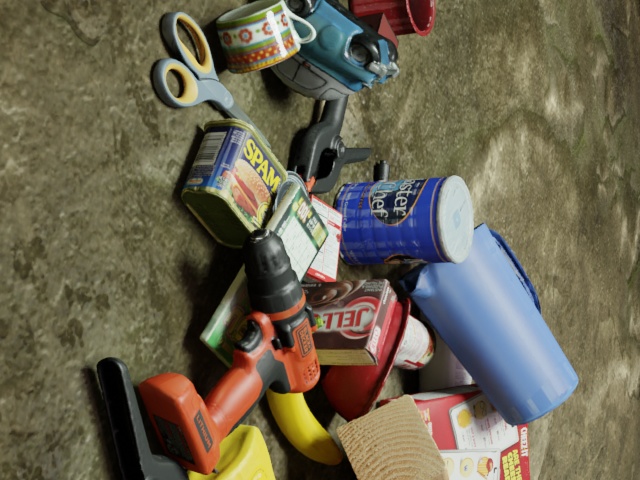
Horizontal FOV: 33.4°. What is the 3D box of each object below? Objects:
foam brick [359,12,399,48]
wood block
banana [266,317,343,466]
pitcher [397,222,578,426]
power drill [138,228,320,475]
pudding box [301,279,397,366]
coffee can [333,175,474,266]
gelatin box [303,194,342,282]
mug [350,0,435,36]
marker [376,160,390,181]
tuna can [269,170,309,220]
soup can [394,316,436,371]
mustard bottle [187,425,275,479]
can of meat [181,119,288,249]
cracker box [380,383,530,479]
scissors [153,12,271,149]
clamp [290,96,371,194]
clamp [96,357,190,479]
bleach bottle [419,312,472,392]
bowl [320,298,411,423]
[{"bbox_3d":[0.045,-0.226,1.251,0.051,0.078,0.053,52,43,-45],"label":"foam brick"},{"bbox_3d":[0.087,0.251,1.189,0.206,0.090,0.091,67,-3,-68],"label":"wood block"},{"bbox_3d":[-0.020,0.170,1.118,0.037,0.069,0.198,-92,176,-56],"label":"banana"},{"bbox_3d":[0.224,0.104,1.358,0.243,0.149,0.145,56,2,2],"label":"pitcher"},{"bbox_3d":[-0.076,0.105,0.967,0.187,0.057,0.184,-41,131,-35],"label":"power drill"},{"bbox_3d":[0.018,0.089,1.141,0.039,0.114,0.090,57,41,-39],"label":"pudding box"},{"bbox_3d":[0.099,-0.022,1.271,0.102,0.140,0.103,6,83,-61],"label":"coffee can"},{"bbox_3d":[-0.008,0.001,1.188,0.073,0.030,0.089,28,64,-56],"label":"gelatin box"},{"bbox_3d":[0.086,-0.306,1.327,0.093,0.082,0.117,-57,136,-47],"label":"mug"},{"bbox_3d":[0.078,-0.043,1.360,0.020,0.020,0.121,21,70,-59],"label":"marker"},{"bbox_3d":[-0.043,-0.030,1.120,0.086,0.034,0.086,11,78,-62],"label":"tuna can"},{"bbox_3d":[0.095,0.122,1.330,0.102,0.069,0.068,27,65,-58],"label":"soup can"},{"bbox_3d":[-0.066,0.279,1.032,0.096,0.058,0.191,-53,134,-47],"label":"mustard bottle"},{"bbox_3d":[-0.083,-0.052,1.025,0.102,0.058,0.084,53,46,-46],"label":"can of meat"},{"bbox_3d":[0.177,0.277,1.392,0.213,0.072,0.164,-3,92,-38],"label":"cracker box"},{"bbox_3d":[-0.105,-0.128,1.032,0.201,0.016,0.096,60,41,-40],"label":"scissors"},{"bbox_3d":[0.009,-0.117,1.217,0.171,0.039,0.120,-49,129,-52],"label":"clamp"},{"bbox_3d":[-0.158,0.221,0.886,0.210,0.036,0.164,63,36,-42],"label":"clamp"},{"bbox_3d":[0.170,0.207,1.472,0.102,0.068,0.251,17,76,-56],"label":"bleach bottle"},{"bbox_3d":[0.043,0.129,1.198,0.162,0.055,0.162,-158,-88,-86],"label":"bowl"}]
